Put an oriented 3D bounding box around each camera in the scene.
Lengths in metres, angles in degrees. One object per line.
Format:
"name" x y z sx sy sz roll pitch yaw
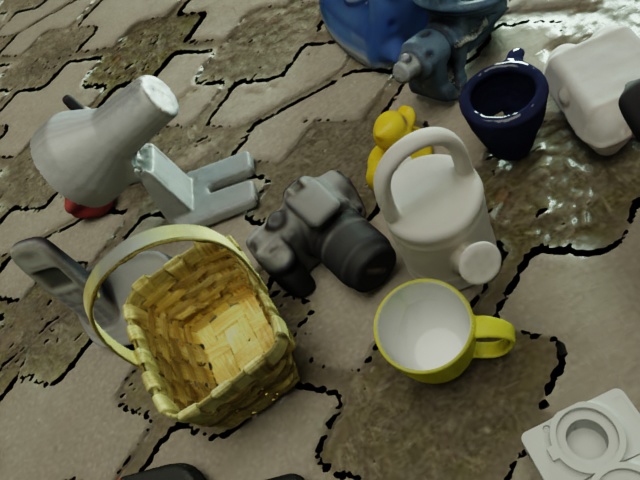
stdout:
"camera" 0.006 0.002 0.639 0.143 0.101 0.136 -42 53 -5

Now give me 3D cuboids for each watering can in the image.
"watering can" 0.115 -0.030 0.552 0.172 0.195 0.101 35 78 36

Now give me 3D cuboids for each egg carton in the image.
"egg carton" 0.314 -0.166 0.627 0.107 0.070 0.150 -22 54 10

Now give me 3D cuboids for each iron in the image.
"iron" 0.053 -0.354 0.814 0.119 0.142 0.257 -43 53 -5

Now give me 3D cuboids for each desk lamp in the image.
"desk lamp" -0.217 -0.104 0.732 0.203 0.214 0.118 -21 54 11

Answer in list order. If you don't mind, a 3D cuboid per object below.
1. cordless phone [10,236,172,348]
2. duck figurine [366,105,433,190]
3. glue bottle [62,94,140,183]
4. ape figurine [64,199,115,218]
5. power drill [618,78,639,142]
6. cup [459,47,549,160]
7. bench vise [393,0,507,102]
"cordless phone" -0.249 0.048 0.670 0.147 0.186 0.094 -18 55 13
"duck figurine" 0.087 -0.112 0.683 0.077 0.086 0.105 24 72 33
"glue bottle" -0.303 -0.146 0.822 0.078 0.174 0.037 -11 56 18
"ape figurine" -0.359 -0.077 0.854 0.075 0.092 0.078 23 71 33
"power drill" 0.311 0.003 0.436 0.075 0.209 0.229 -34 53 1
"cup" 0.212 -0.146 0.644 0.091 0.095 0.118 8 64 28
"bench vise" 0.156 -0.286 0.677 0.121 0.220 0.207 7 63 27
